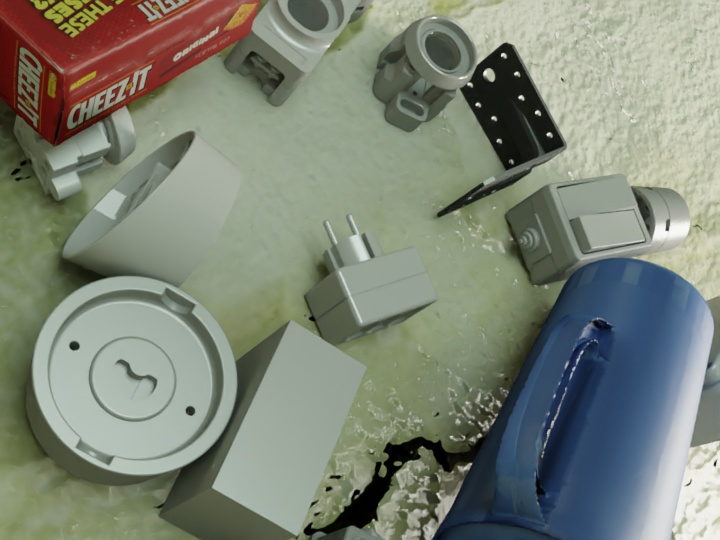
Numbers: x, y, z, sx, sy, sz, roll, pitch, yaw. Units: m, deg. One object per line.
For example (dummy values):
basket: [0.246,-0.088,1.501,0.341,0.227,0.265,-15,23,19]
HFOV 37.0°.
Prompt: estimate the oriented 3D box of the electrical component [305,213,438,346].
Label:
electrical component: [0.000,0.000,0.692,0.066,0.047,0.076,-17,78,-34]

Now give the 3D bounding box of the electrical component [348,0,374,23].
electrical component: [-0.008,-0.216,0.783,0.055,0.047,0.055,12,64,-26]

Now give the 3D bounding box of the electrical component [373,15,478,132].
electrical component: [0.048,-0.148,0.780,0.058,0.057,0.078,23,59,-20]

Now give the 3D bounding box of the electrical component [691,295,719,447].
electrical component: [0.272,0.069,0.802,0.057,0.078,0.113,48,54,-7]

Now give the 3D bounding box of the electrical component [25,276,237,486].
electrical component: [-0.127,0.064,0.581,0.108,0.060,0.108,11,63,-23]

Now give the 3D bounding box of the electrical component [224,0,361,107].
electrical component: [-0.043,-0.166,0.735,0.050,0.056,0.089,37,55,-11]

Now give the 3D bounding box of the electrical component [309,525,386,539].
electrical component: [0.006,0.202,0.607,0.100,0.048,0.099,30,57,-15]

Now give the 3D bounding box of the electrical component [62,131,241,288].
electrical component: [-0.115,-0.034,0.612,0.064,0.099,0.099,32,56,-22]

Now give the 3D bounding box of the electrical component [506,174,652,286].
electrical component: [0.159,-0.031,0.790,0.096,0.061,0.061,-10,75,-33]

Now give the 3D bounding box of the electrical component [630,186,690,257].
electrical component: [0.222,-0.038,0.836,0.047,0.055,0.055,-5,72,-36]

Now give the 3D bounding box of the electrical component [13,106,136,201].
electrical component: [-0.166,-0.079,0.632,0.055,0.048,0.066,-25,83,-28]
